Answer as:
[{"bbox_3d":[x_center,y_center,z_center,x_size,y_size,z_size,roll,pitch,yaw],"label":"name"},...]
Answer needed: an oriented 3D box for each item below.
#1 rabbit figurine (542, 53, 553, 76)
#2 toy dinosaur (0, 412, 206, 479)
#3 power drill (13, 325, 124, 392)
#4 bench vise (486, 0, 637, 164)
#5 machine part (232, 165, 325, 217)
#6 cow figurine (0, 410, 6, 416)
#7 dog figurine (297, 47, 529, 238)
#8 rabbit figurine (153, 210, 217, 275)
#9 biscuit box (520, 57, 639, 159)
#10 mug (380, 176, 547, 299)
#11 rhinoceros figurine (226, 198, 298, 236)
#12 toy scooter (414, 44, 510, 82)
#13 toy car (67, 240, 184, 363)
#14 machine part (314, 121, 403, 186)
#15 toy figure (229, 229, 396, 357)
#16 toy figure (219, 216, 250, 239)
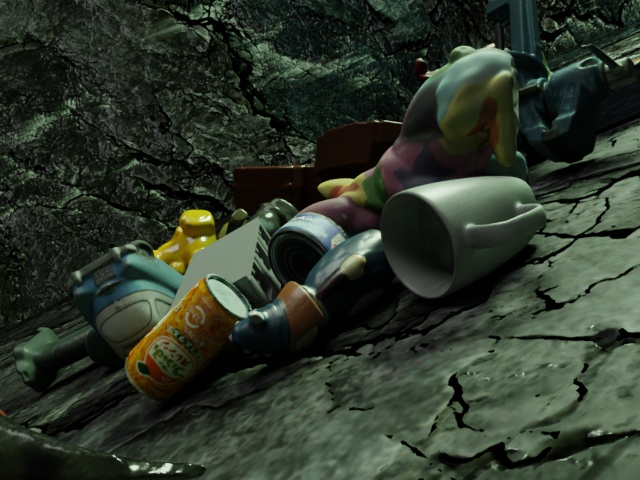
[{"bbox_3d":[0.312,-0.217,0.819,0.170,0.159,0.121,-15,-9,-35],"label":"rabbit figurine"},{"bbox_3d":[-0.282,0.138,0.293,0.405,0.192,0.131,-28,12,-2],"label":"toy dinosaur"},{"bbox_3d":[-0.304,0.128,0.765,0.207,0.086,0.232,-18,13,4],"label":"power drill"},{"bbox_3d":[0.229,-0.199,0.611,0.129,0.240,0.224,14,-21,-30],"label":"bench vise"},{"bbox_3d":[-0.028,-0.083,0.897,0.201,0.087,0.201,5,9,40],"label":"machine part"},{"bbox_3d":[-0.342,0.204,0.430,0.195,0.085,0.127,-33,11,-11],"label":"cow figurine"},{"bbox_3d":[0.080,-0.069,0.513,0.219,0.191,0.108,-7,29,22],"label":"dog figurine"},{"bbox_3d":[-0.263,0.033,0.926,0.173,0.122,0.162,-14,-13,-25],"label":"rabbit figurine"},{"bbox_3d":[0.345,-0.170,0.663,0.203,0.062,0.059,-22,9,21],"label":"biscuit box"},{"bbox_3d":[0.116,-0.013,0.394,0.107,0.080,0.109,-21,1,-29],"label":"mug"},{"bbox_3d":[-0.094,0.017,0.714,0.190,0.073,0.112,-52,-11,-26],"label":"rhinoceros figurine"},{"bbox_3d":[0.182,-0.179,0.730,0.135,0.183,0.075,13,12,-7],"label":"toy scooter"},{"bbox_3d":[-0.179,0.081,0.559,0.109,0.161,0.103,-30,54,-4],"label":"toy car"},{"bbox_3d":[0.080,-0.083,0.656,0.179,0.056,0.179,10,-13,2],"label":"machine part"},{"bbox_3d":[-0.001,0.047,0.437,0.154,0.064,0.058,-35,50,-21],"label":"toy figure"},{"bbox_3d":[-0.127,-0.002,0.917,0.082,0.089,0.180,-32,11,10],"label":"toy figure"}]
